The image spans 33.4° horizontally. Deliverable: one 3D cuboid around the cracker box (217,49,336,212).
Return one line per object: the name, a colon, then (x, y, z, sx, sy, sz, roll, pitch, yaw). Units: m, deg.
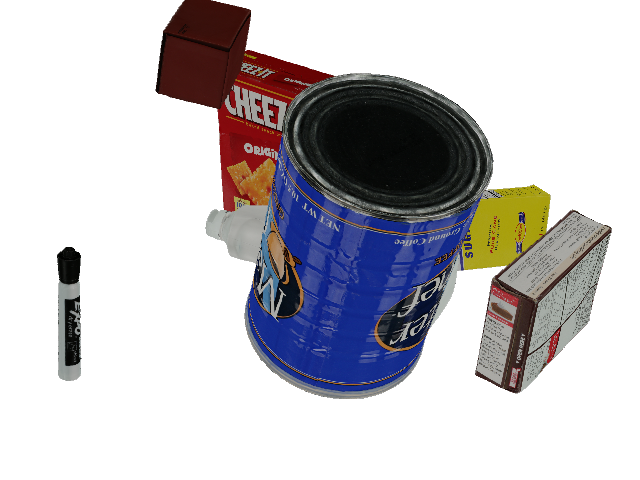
cracker box: (-0.041, -0.100, 1.272, 0.164, 0.214, 0.072, 22, 40, 29)

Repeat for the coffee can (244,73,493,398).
coffee can: (0.020, 0.000, 0.552, 0.102, 0.103, 0.140, 0, -43, -14)

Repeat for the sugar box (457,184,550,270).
sugar box: (0.191, -0.013, 1.305, 0.176, 0.093, 0.048, -7, 22, -21)

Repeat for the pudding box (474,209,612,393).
pudding box: (0.159, 0.043, 0.757, 0.039, 0.090, 0.113, 26, 42, 29)

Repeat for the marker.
marker: (-0.207, 0.061, 0.880, 0.020, 0.121, 0.020, 5, 26, -3)

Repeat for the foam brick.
foam brick: (-0.089, -0.145, 0.814, 0.053, 0.051, 0.078, 14, 34, 2)

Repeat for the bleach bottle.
bleach bottle: (0.000, 0.015, 1.032, 0.251, 0.068, 0.102, 15, 28, 21)
